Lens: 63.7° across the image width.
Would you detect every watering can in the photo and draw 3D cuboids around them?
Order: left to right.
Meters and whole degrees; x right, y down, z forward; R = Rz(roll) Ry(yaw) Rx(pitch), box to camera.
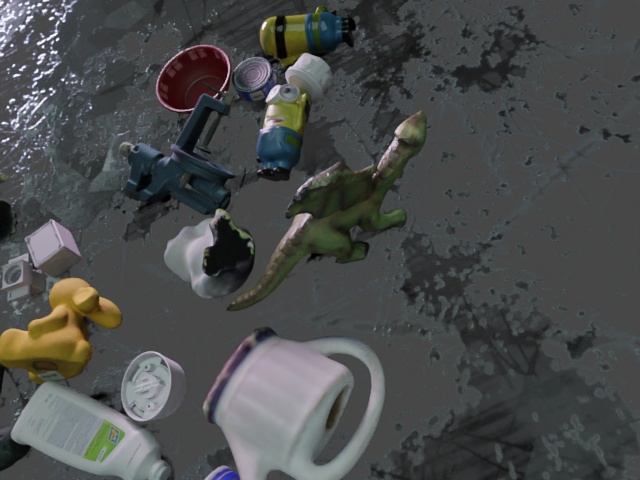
[{"bbox_3d":[-0.059,0.247,0.665,0.226,0.101,0.354,20,49,27],"label":"watering can"}]

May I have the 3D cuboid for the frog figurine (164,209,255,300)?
[{"bbox_3d":[-0.185,0.032,0.850,0.157,0.122,0.139,-25,67,45],"label":"frog figurine"}]

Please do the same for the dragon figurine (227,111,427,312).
[{"bbox_3d":[0.002,-0.037,0.738,0.411,0.239,0.124,-39,68,-5],"label":"dragon figurine"}]
